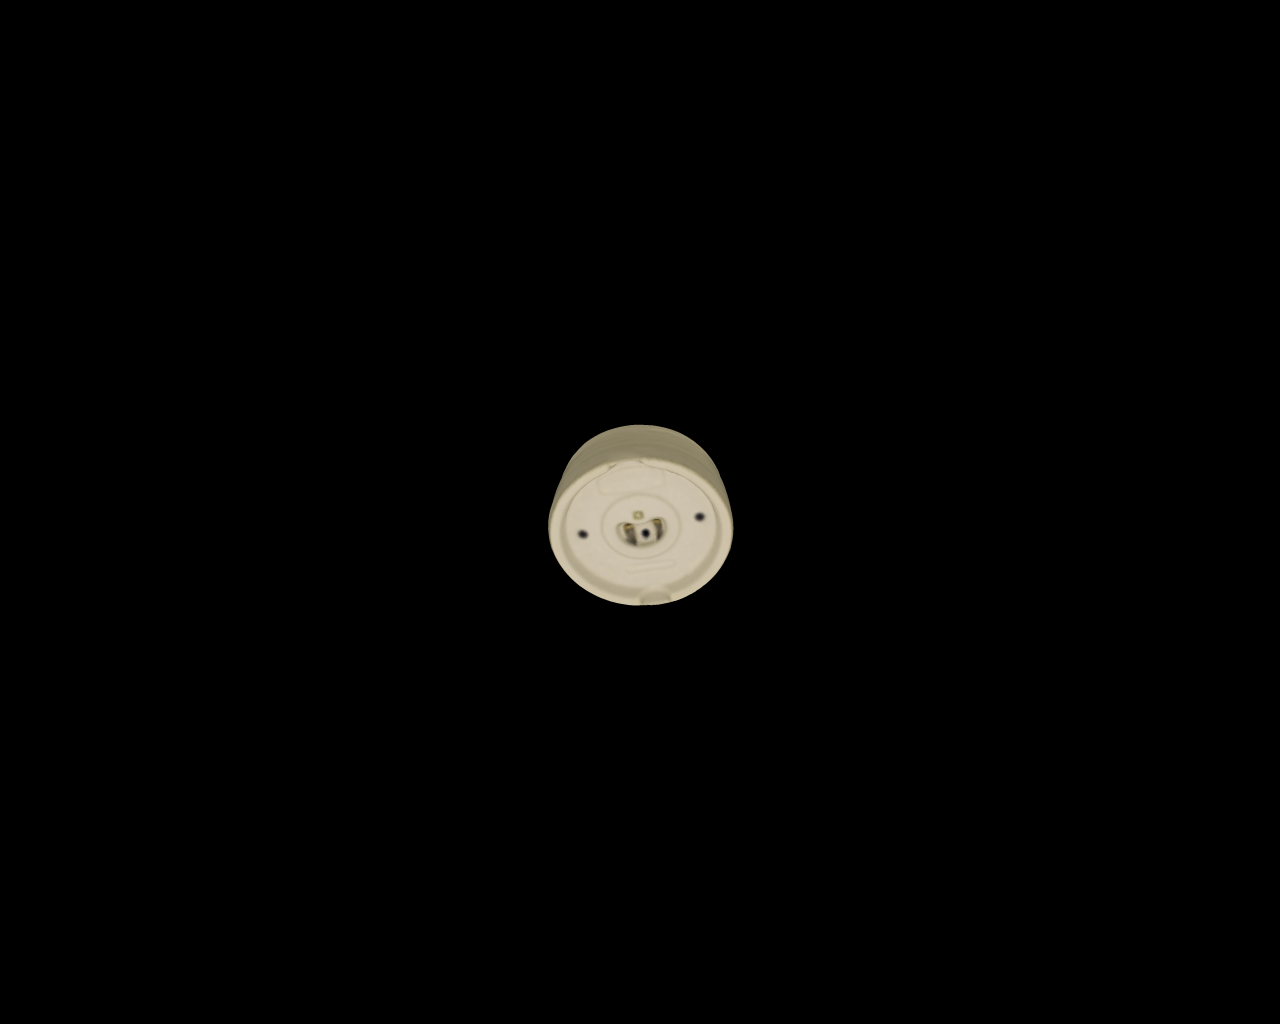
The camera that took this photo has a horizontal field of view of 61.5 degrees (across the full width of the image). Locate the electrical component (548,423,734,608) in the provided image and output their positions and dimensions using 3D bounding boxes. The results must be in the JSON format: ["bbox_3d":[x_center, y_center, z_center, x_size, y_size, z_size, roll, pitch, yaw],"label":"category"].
[{"bbox_3d":[0.001,-0.003,0.650,0.108,0.108,0.060,0,34,0],"label":"electrical component"}]
